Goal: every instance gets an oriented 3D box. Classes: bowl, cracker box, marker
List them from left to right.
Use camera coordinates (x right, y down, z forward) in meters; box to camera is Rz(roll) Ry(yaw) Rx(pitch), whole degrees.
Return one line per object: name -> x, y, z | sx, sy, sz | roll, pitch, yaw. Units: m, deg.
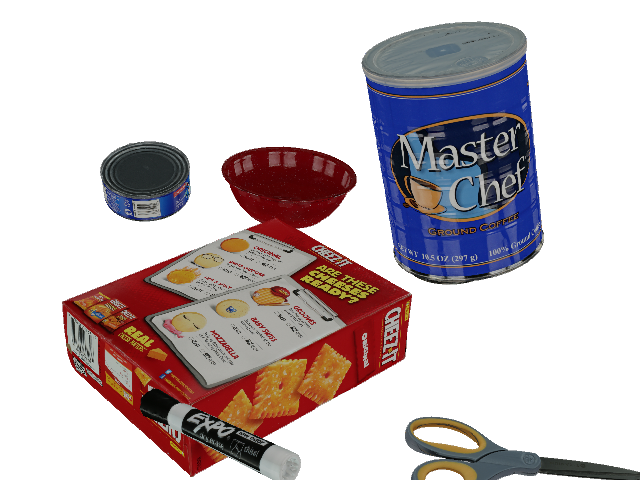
marker -> -0.063, 0.113, 0.628 | 0.121, 0.020, 0.020 | 17, 10, 37
cracker box -> -0.062, 0.072, 0.818 | 0.213, 0.072, 0.164 | -23, 38, -37
bowl -> -0.039, -0.058, 1.276 | 0.162, 0.055, 0.162 | 5, 26, -3

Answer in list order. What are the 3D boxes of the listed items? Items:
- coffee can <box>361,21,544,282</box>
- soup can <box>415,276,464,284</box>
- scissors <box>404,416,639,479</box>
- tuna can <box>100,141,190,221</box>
coffee can -> 0.088, -0.059, 0.694 | 0.103, 0.140, 0.103 | -9, 27, 4
soup can -> 0.107, -0.023, 0.892 | 0.068, 0.102, 0.068 | -2, 22, 1
scissors -> 0.163, 0.200, 0.898 | 0.202, 0.016, 0.096 | 16, 41, 15
tuna can -> -0.169, -0.057, 1.037 | 0.086, 0.034, 0.086 | 1, 43, -1
